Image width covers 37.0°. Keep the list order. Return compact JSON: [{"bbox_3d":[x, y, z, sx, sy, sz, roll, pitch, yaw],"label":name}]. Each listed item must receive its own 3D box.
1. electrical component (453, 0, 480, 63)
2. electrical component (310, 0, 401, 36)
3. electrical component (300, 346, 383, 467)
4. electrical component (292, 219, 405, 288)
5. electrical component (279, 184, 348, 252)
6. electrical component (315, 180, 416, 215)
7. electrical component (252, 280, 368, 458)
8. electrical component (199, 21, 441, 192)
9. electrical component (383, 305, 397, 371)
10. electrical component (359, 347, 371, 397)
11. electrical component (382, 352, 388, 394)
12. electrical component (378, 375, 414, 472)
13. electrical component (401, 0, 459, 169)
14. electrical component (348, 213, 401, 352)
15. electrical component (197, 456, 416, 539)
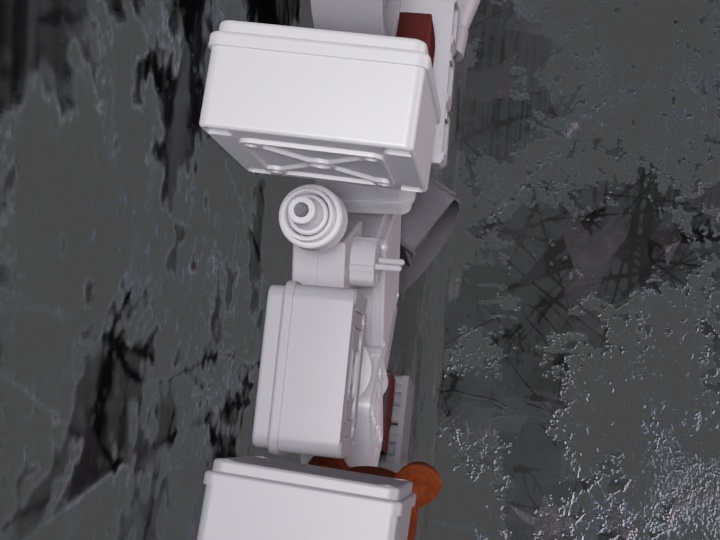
[{"bbox_3d":[0.085,-0.227,1.001,0.044,0.044,0.065,66,35,-74],"label":"electrical component"},{"bbox_3d":[-0.007,-0.204,0.725,0.108,0.060,0.108,5,90,-82],"label":"electrical component"},{"bbox_3d":[-0.015,0.122,0.879,0.078,0.057,0.113,-75,167,-53],"label":"electrical component"},{"bbox_3d":[-0.005,-0.006,0.802,0.083,0.076,0.047,-57,151,-73],"label":"electrical component"},{"bbox_3d":[-0.033,-0.035,0.707,0.062,0.043,0.043,30,65,-81],"label":"electrical component"},{"bbox_3d":[0.009,-0.102,0.840,0.057,0.078,0.113,80,16,-51],"label":"electrical component"},{"bbox_3d":[-0.032,0.067,0.722,0.078,0.057,0.113,46,49,-79],"label":"electrical component"},{"bbox_3d":[-0.016,-0.082,0.562,0.109,0.109,0.056,44,54,-80],"label":"electrical component"},{"bbox_3d":[0.010,0.055,1.067,0.079,0.043,0.077,85,12,-50],"label":"electrical component"},{"bbox_3d":[-0.023,0.071,0.795,0.057,0.058,0.078,56,39,-73],"label":"electrical component"},{"bbox_3d":[-0.004,0.084,0.946,0.055,0.055,0.047,-77,165,-47],"label":"electrical component"},{"bbox_3d":[0.016,0.187,1.120,0.089,0.062,0.150,64,32,-75],"label":"electrical component"},{"bbox_3d":[0.036,-0.168,0.951,0.062,0.089,0.150,2,93,-82],"label":"electrical component"},{"bbox_3d":[0.000,0.000,0.914,0.108,0.056,0.108,-70,163,-62],"label":"electrical component"},{"bbox_3d":[-0.028,0.143,0.618,0.108,0.109,0.056,51,47,-79],"label":"electrical component"}]
